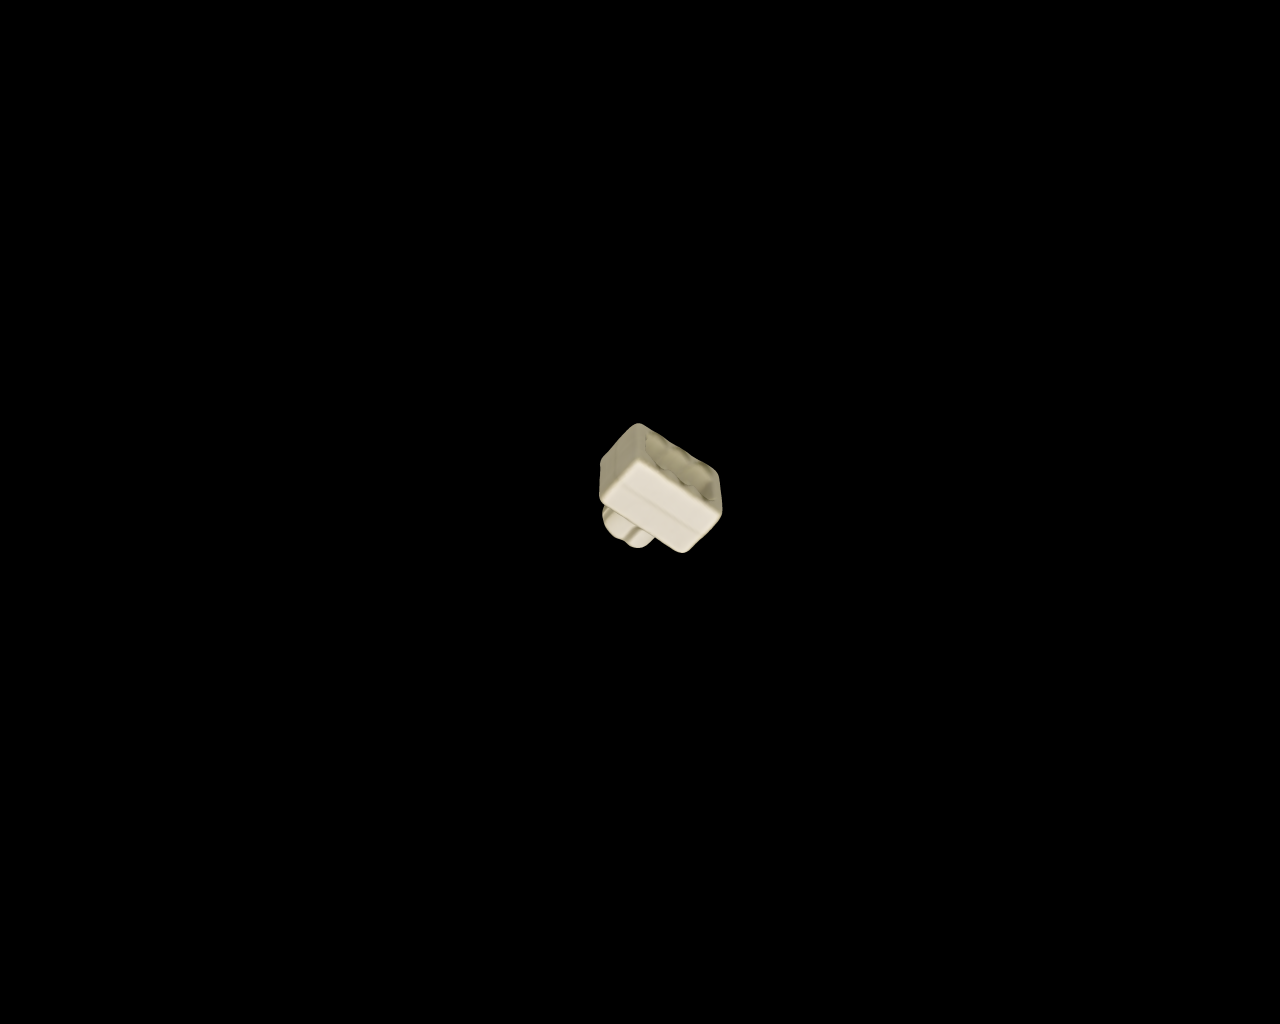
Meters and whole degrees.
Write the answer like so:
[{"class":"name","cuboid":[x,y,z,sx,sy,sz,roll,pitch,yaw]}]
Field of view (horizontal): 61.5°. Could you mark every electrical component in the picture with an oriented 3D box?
[{"class":"electrical component","cuboid":[0.001,-0.003,0.650,0.065,0.076,0.047,33,29,-21]}]
